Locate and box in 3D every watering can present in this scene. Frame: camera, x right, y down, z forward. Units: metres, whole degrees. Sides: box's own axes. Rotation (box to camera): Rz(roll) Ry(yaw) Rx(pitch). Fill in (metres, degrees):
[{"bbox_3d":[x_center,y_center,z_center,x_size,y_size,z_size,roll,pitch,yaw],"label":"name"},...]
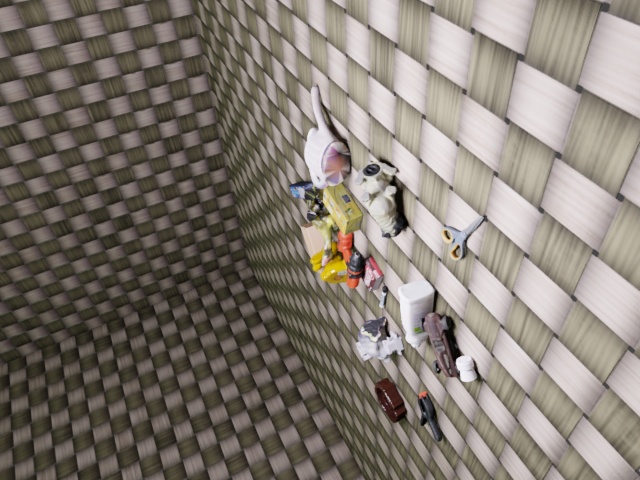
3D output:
[{"bbox_3d":[0.013,-0.324,1.725,0.228,0.104,0.341,42,138,52],"label":"watering can"}]

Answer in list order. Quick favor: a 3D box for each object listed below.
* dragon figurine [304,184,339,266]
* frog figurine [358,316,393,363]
[{"bbox_3d":[0.006,-0.101,2.010,0.238,0.122,0.418,87,178,-66],"label":"dragon figurine"},{"bbox_3d":[0.213,0.379,1.921,0.141,0.122,0.156,-79,-25,-52],"label":"frog figurine"}]
